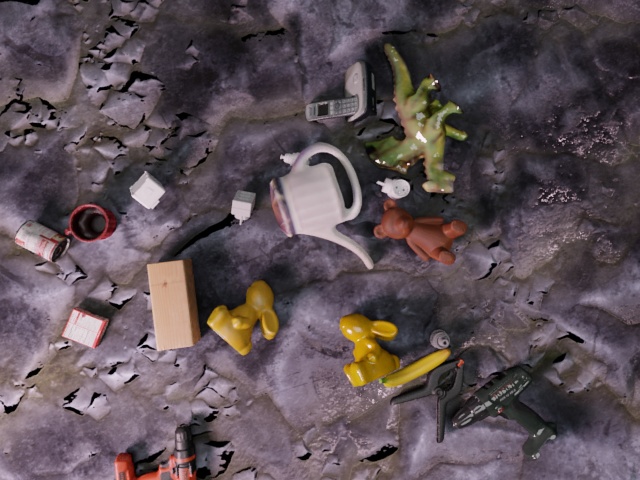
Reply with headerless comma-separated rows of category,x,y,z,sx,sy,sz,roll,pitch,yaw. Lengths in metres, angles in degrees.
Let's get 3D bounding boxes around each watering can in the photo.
watering can,0.004,-0.065,1.289,0.224,0.104,0.345,-17,98,-2

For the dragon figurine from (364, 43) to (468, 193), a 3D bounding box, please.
dragon figurine,0.220,-0.288,1.314,0.242,0.121,0.414,-40,76,3
